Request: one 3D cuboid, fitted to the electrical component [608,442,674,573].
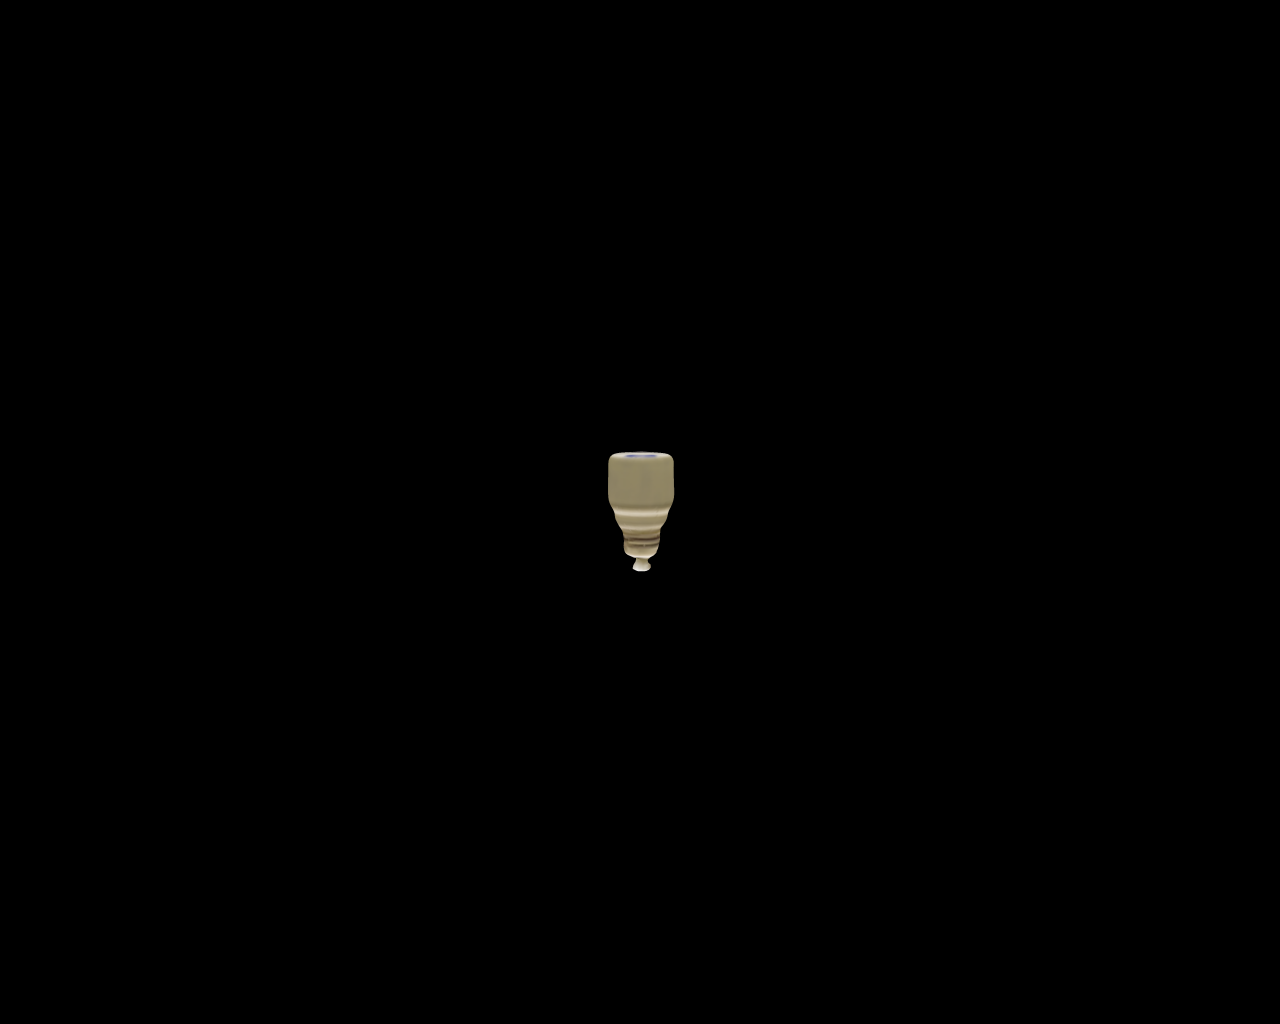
[{"bbox_3d":[0.001,-0.003,0.650,0.040,0.078,0.040,0,7,0],"label":"electrical component"}]
